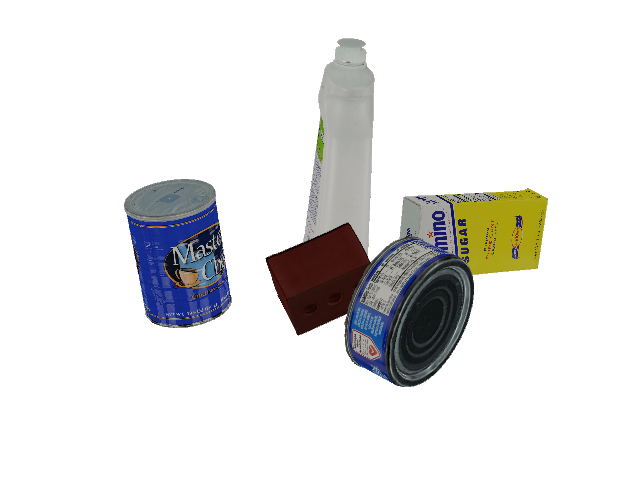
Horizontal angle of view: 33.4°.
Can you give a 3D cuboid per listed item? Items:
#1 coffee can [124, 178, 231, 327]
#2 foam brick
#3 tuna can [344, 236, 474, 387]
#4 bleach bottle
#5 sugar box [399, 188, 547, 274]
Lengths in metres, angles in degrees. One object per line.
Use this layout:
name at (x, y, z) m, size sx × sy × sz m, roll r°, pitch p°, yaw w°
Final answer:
coffee can at (-0.161, 0.014, 1.218) m, size 0.103 × 0.140 × 0.103 m, roll -5°, pitch 26°, yaw 2°
foam brick at (0.002, 0.032, 0.887) m, size 0.078 × 0.053 × 0.051 m, roll -24°, pitch 48°, yaw -8°
tuna can at (0.054, 0.043, 0.635) m, size 0.034 × 0.086 × 0.085 m, roll 25°, pitch 15°, yaw 35°
bleach bottle at (0.023, -0.080, 1.099) m, size 0.068 × 0.251 × 0.102 m, roll -1°, pitch 28°, yaw -10°
sugar box at (0.179, -0.008, 1.253) m, size 0.176 × 0.093 × 0.048 m, roll -6°, pitch 21°, yaw -26°
